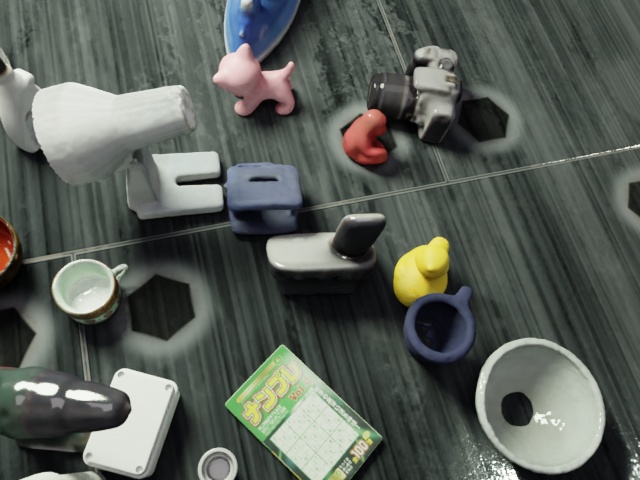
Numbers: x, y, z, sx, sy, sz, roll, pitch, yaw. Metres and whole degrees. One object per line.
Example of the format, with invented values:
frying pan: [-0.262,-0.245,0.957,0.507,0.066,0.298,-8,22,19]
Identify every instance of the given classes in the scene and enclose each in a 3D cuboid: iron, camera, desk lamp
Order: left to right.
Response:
desk lamp: [-0.234,-0.119,0.742,0.203,0.213,0.118,-7,68,-10]
iron: [-0.096,-0.407,0.924,0.118,0.141,0.258,15,66,-1]
camera: [0.148,-0.244,0.910,0.137,0.101,0.143,7,66,-5]

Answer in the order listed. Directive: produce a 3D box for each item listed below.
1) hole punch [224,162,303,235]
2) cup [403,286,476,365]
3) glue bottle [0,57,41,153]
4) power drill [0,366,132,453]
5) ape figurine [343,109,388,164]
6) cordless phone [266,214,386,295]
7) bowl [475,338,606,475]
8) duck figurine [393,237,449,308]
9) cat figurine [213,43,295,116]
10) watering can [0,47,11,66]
hole punch: [-0.082,-0.068,0.808,0.109,0.091,0.101,-2,67,-9]
cup: [0.155,0.116,0.760,0.091,0.095,0.118,38,67,9]
glue bottle: [-0.406,-0.193,0.772,0.037,0.173,0.078,25,66,4]
power drill: [-0.300,0.179,0.609,0.229,0.208,0.075,6,66,-5]
ape figurine: [0.076,-0.162,0.870,0.076,0.092,0.078,8,66,-4]
cordless phone: [0.007,0.003,0.739,0.148,0.185,0.094,-5,68,-9]
bowl: [0.273,0.217,0.745,0.167,0.075,0.167,3,67,-7]
duck figurine: [0.148,0.042,0.796,0.077,0.086,0.105,29,66,5]
cat figurine: [-0.098,-0.247,0.868,0.128,0.118,0.067,-7,68,-10]
watering can: [-0.521,-0.293,0.787,0.173,0.194,0.101,9,66,-4]
